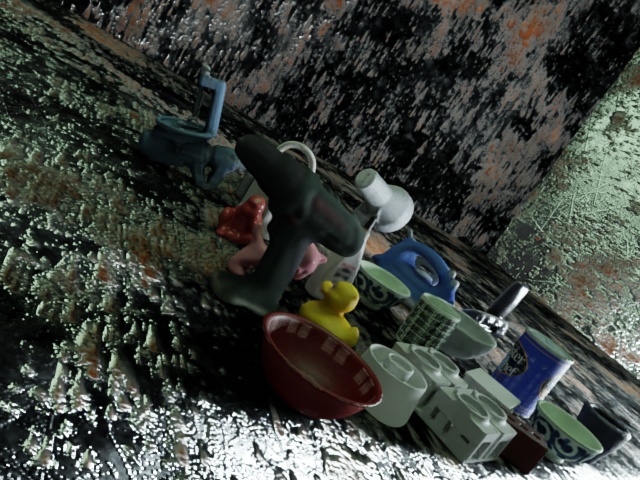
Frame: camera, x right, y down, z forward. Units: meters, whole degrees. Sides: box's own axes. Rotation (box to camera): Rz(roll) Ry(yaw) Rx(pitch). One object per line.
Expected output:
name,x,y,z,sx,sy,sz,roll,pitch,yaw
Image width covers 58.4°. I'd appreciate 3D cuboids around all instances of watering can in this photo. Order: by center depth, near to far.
watering can,-0.078,-0.101,1.124,0.101,0.194,0.172,26,14,-30

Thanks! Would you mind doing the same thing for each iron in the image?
iron,0.244,0.089,1.337,0.119,0.141,0.257,19,19,-49

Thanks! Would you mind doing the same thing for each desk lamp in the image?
desk lamp,0.108,-0.062,1.403,0.204,0.213,0.117,20,18,-46

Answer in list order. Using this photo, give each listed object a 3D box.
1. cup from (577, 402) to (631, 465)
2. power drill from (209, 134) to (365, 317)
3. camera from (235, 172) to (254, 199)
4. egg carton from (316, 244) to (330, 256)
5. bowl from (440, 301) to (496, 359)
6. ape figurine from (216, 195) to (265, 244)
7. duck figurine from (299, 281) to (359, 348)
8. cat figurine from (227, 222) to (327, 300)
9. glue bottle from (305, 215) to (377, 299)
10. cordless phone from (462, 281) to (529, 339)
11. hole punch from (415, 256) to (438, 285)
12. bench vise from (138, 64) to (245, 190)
cup,0.508,0.364,1.058,0.118,0.095,0.091,20,18,-47
power drill,-0.058,-0.006,0.775,0.230,0.208,0.075,26,14,-31
camera,-0.104,-0.114,1.331,0.143,0.100,0.137,33,12,0
egg carton,0.011,0.004,1.240,0.107,0.069,0.150,35,12,8
bowl,0.269,0.190,1.168,0.167,0.074,0.167,32,12,-7
ape figurine,-0.129,-0.039,0.998,0.077,0.092,0.076,37,13,15
duck figurine,0.027,0.105,0.853,0.104,0.086,0.078,42,15,36
cat figurine,-0.058,0.024,0.876,0.128,0.117,0.067,33,12,-3
glue bottle,0.047,0.029,0.992,0.078,0.173,0.037,21,17,-45
cordless phone,0.406,0.161,1.367,0.148,0.185,0.094,23,16,-40
hole punch,0.272,0.096,1.498,0.108,0.091,0.101,41,14,31
bench vise,-0.232,-0.228,1.164,0.208,0.219,0.121,23,16,-40
